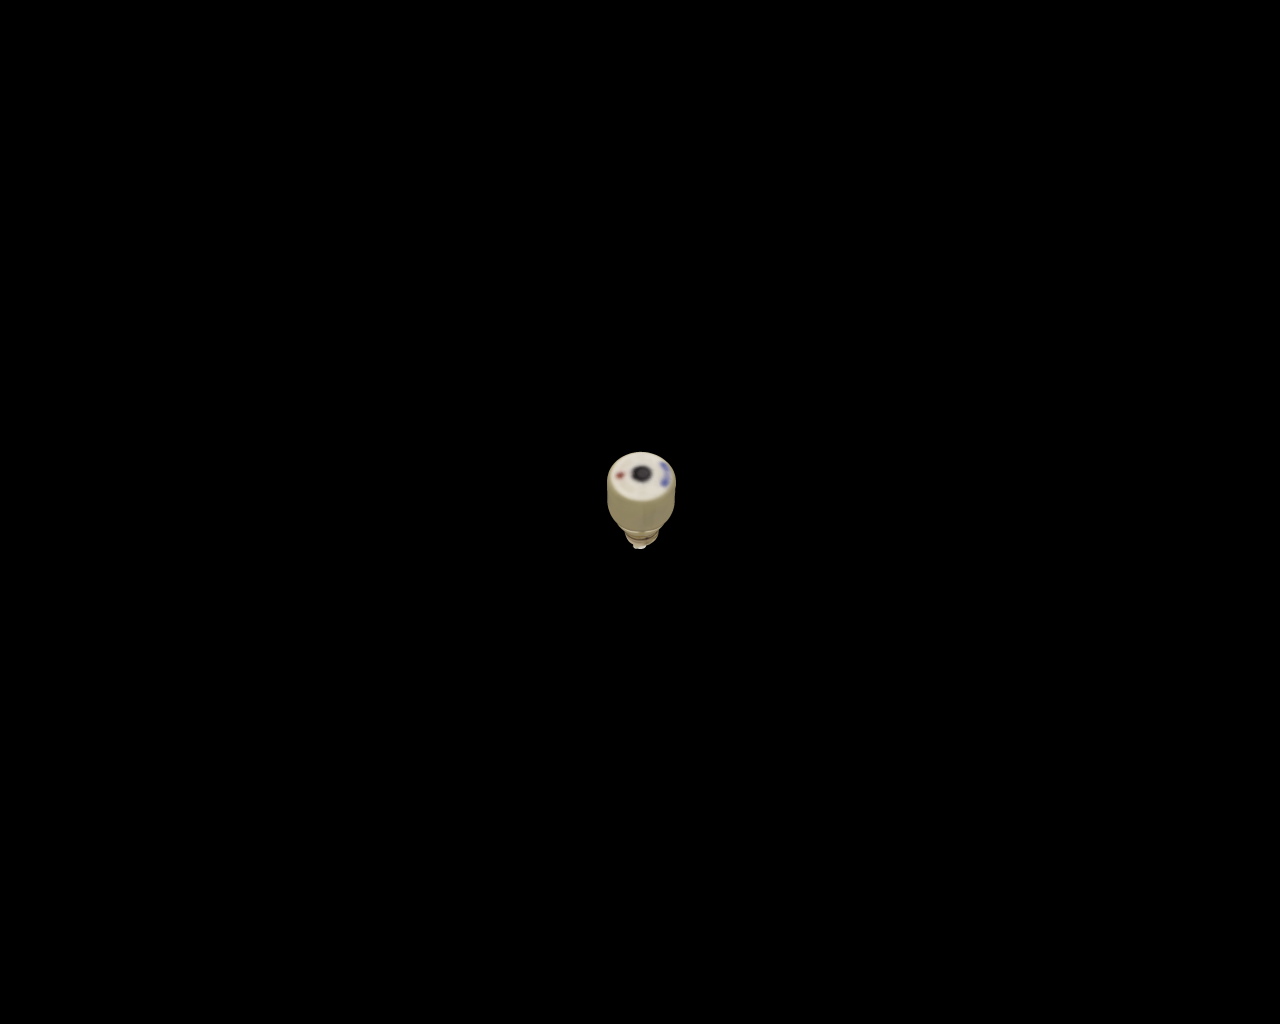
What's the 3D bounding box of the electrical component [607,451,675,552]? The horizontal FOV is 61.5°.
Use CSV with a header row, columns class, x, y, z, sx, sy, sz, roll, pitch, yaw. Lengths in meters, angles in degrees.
class,x,y,z,sx,sy,sz,roll,pitch,yaw
electrical component,0.001,-0.003,0.650,0.040,0.040,0.078,0,-36,0
